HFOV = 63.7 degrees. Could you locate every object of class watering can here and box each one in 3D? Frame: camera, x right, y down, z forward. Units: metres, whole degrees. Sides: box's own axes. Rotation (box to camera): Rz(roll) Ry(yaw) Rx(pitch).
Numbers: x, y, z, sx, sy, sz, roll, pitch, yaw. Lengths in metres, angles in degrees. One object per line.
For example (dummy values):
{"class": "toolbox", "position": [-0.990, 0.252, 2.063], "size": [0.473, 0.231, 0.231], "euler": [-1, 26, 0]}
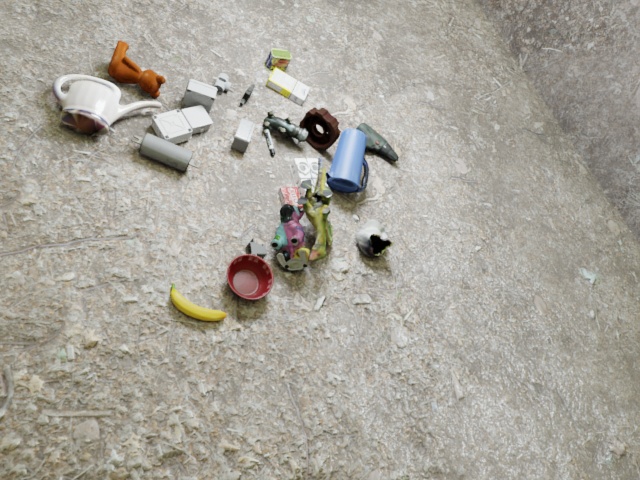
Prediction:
{"class": "watering can", "position": [-0.730, -0.451, 1.751], "size": [0.346, 0.102, 0.229], "euler": [14, 57, -19]}

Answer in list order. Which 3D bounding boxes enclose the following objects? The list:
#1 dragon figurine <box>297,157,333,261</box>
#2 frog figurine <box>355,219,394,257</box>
{"class": "dragon figurine", "position": [0.006, -0.094, 1.876], "size": [0.122, 0.237, 0.421], "euler": [-2, 43, 13]}
{"class": "frog figurine", "position": [0.200, -0.012, 1.999], "size": [0.137, 0.120, 0.162], "euler": [-1, 27, -19]}
